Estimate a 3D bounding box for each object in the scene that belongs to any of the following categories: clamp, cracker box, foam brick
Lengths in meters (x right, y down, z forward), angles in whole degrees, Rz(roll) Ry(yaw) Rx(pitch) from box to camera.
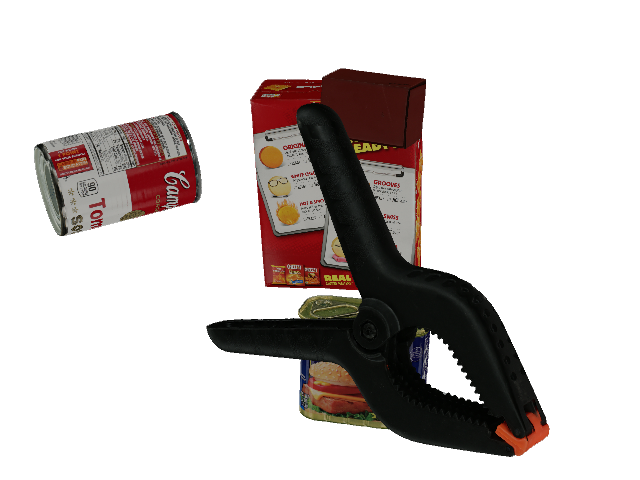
[{"bbox_3d":[0.034,0.034,0.569,0.210,0.165,0.036,31,27,28],"label":"clamp"},{"bbox_3d":[0.021,-0.055,1.093,0.164,0.214,0.072,2,28,9],"label":"cracker box"},{"bbox_3d":[0.043,-0.111,0.891,0.078,0.051,0.052,11,20,19],"label":"foam brick"}]

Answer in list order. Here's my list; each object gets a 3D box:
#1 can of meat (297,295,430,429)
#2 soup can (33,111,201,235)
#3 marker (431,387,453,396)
[{"bbox_3d":[0.033,0.094,0.816,0.102,0.084,0.057,6,17,11],"label":"can of meat"},{"bbox_3d":[-0.144,-0.048,0.755,0.102,0.068,0.069,-16,6,-21],"label":"soup can"},{"bbox_3d":[0.074,0.141,1.060,0.121,0.020,0.020,21,5,14],"label":"marker"}]
